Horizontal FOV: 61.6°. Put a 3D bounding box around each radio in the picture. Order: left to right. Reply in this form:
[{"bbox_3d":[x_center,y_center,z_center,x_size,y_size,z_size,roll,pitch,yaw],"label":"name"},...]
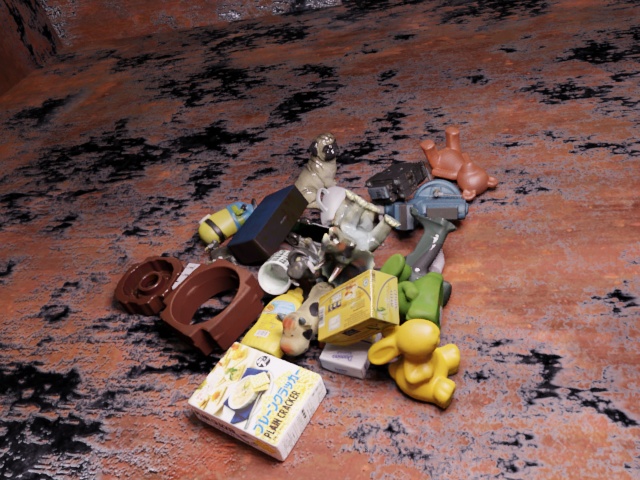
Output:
[{"bbox_3d":[-0.136,-0.040,1.404,0.131,0.073,0.229,-17,29,42],"label":"radio"}]

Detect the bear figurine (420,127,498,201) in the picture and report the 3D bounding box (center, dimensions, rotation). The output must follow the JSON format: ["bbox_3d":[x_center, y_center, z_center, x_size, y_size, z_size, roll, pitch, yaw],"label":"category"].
[{"bbox_3d":[0.369,-0.196,1.419,0.120,0.131,0.196,-28,35,-5],"label":"bear figurine"}]

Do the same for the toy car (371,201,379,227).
[{"bbox_3d":[0.144,-0.078,1.409,0.089,0.053,0.202,21,50,32],"label":"toy car"}]

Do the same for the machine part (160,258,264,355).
[{"bbox_3d":[-0.242,0.149,1.221,0.201,0.087,0.201,19,55,42],"label":"machine part"}]

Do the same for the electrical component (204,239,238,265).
[{"bbox_3d":[-0.259,0.040,1.402,0.078,0.045,0.102,-19,40,-2],"label":"electrical component"}]

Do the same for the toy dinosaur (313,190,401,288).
[{"bbox_3d":[0.065,-0.002,1.204,0.192,0.131,0.405,-56,4,5],"label":"toy dinosaur"}]

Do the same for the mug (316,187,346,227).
[{"bbox_3d":[0.034,-0.082,1.409,0.081,0.109,0.107,-24,41,36],"label":"mug"}]

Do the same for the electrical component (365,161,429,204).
[{"bbox_3d":[0.180,-0.138,1.300,0.134,0.058,0.115,-37,21,-35],"label":"electrical component"}]

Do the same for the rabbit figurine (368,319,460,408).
[{"bbox_3d":[0.177,0.200,0.981,0.163,0.173,0.122,16,52,26],"label":"rabbit figurine"}]

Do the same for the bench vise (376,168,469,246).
[{"bbox_3d":[0.257,-0.090,1.344,0.224,0.128,0.241,-11,18,20],"label":"bench vise"}]

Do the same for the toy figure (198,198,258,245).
[{"bbox_3d":[-0.250,-0.050,1.479,0.180,0.082,0.089,-23,39,-13],"label":"toy figure"}]

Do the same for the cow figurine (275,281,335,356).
[{"bbox_3d":[-0.018,0.162,1.120,0.086,0.127,0.195,8,42,33],"label":"cow figurine"}]

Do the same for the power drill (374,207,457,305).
[{"bbox_3d":[0.194,0.035,1.184,0.232,0.086,0.207,21,79,30],"label":"power drill"}]

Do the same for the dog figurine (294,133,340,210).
[{"bbox_3d":[-0.022,-0.193,1.487,0.172,0.190,0.121,-30,42,-15],"label":"dog figurine"}]

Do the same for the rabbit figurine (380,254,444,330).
[{"bbox_3d":[0.156,0.109,1.074,0.170,0.121,0.159,2,68,19],"label":"rabbit figurine"}]

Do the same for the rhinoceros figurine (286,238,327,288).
[{"bbox_3d":[-0.018,0.059,1.223,0.073,0.190,0.112,-37,73,22],"label":"rhinoceros figurine"}]

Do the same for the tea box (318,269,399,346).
[{"bbox_3d":[0.070,0.132,1.017,0.169,0.068,0.098,-32,48,48],"label":"tea box"}]

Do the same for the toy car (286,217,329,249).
[{"bbox_3d":[-0.003,-0.004,1.367,0.202,0.056,0.073,17,55,34],"label":"toy car"}]

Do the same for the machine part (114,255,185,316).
[{"bbox_3d":[-0.426,0.115,1.362,0.179,0.055,0.179,-10,40,8],"label":"machine part"}]
